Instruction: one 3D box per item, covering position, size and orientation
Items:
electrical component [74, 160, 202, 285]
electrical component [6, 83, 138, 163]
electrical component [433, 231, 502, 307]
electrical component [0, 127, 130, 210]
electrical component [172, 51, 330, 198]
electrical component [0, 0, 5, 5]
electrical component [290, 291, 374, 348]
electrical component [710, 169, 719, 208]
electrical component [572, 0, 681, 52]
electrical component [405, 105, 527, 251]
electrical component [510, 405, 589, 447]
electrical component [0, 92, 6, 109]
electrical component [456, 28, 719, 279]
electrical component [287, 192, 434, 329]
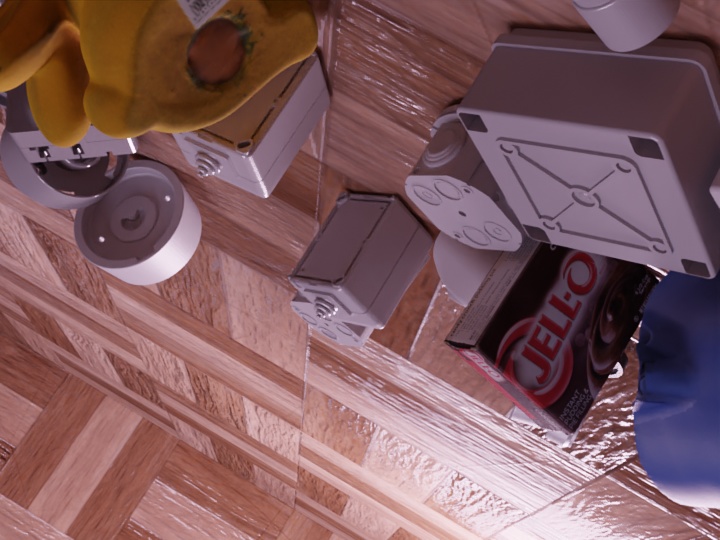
[{"bbox_3d":[-0.196,-0.038,0.973,0.108,0.108,0.060,22,165,26],"label":"electrical component"},{"bbox_3d":[-0.221,-0.121,0.827,0.089,0.050,0.055,-5,157,-2],"label":"electrical component"},{"bbox_3d":[0.098,0.002,0.689,0.079,0.044,0.077,6,-160,-24],"label":"electrical component"},{"bbox_3d":[-0.247,-0.101,0.908,0.099,0.099,0.064,40,153,-22],"label":"electrical component"},{"bbox_3d":[-0.069,-0.090,0.652,0.062,0.096,0.061,25,161,19],"label":"electrical component"},{"bbox_3d":[-0.259,-0.210,0.711,0.113,0.057,0.078,27,161,14],"label":"electrical component"},{"bbox_3d":[-0.016,0.027,0.935,0.080,0.051,0.080,28,161,11],"label":"electrical component"},{"bbox_3d":[0.202,-0.027,0.463,0.066,0.047,0.076,10,151,48],"label":"electrical component"},{"bbox_3d":[0.095,-0.116,0.418,0.065,0.044,0.044,39,161,-33],"label":"electrical component"},{"bbox_3d":[0.069,-0.051,0.604,0.080,0.051,0.080,28,161,11],"label":"electrical component"},{"bbox_3d":[0.159,0.116,0.894,0.055,0.045,0.045,27,161,12],"label":"electrical component"},{"bbox_3d":[-0.298,-0.172,0.862,0.108,0.060,0.108,28,161,11],"label":"electrical component"},{"bbox_3d":[0.118,-0.055,0.509,0.109,0.056,0.108,16,155,40],"label":"electrical component"},{"bbox_3d":[0.000,0.000,0.770,0.062,0.096,0.061,9,151,49],"label":"electrical component"}]
